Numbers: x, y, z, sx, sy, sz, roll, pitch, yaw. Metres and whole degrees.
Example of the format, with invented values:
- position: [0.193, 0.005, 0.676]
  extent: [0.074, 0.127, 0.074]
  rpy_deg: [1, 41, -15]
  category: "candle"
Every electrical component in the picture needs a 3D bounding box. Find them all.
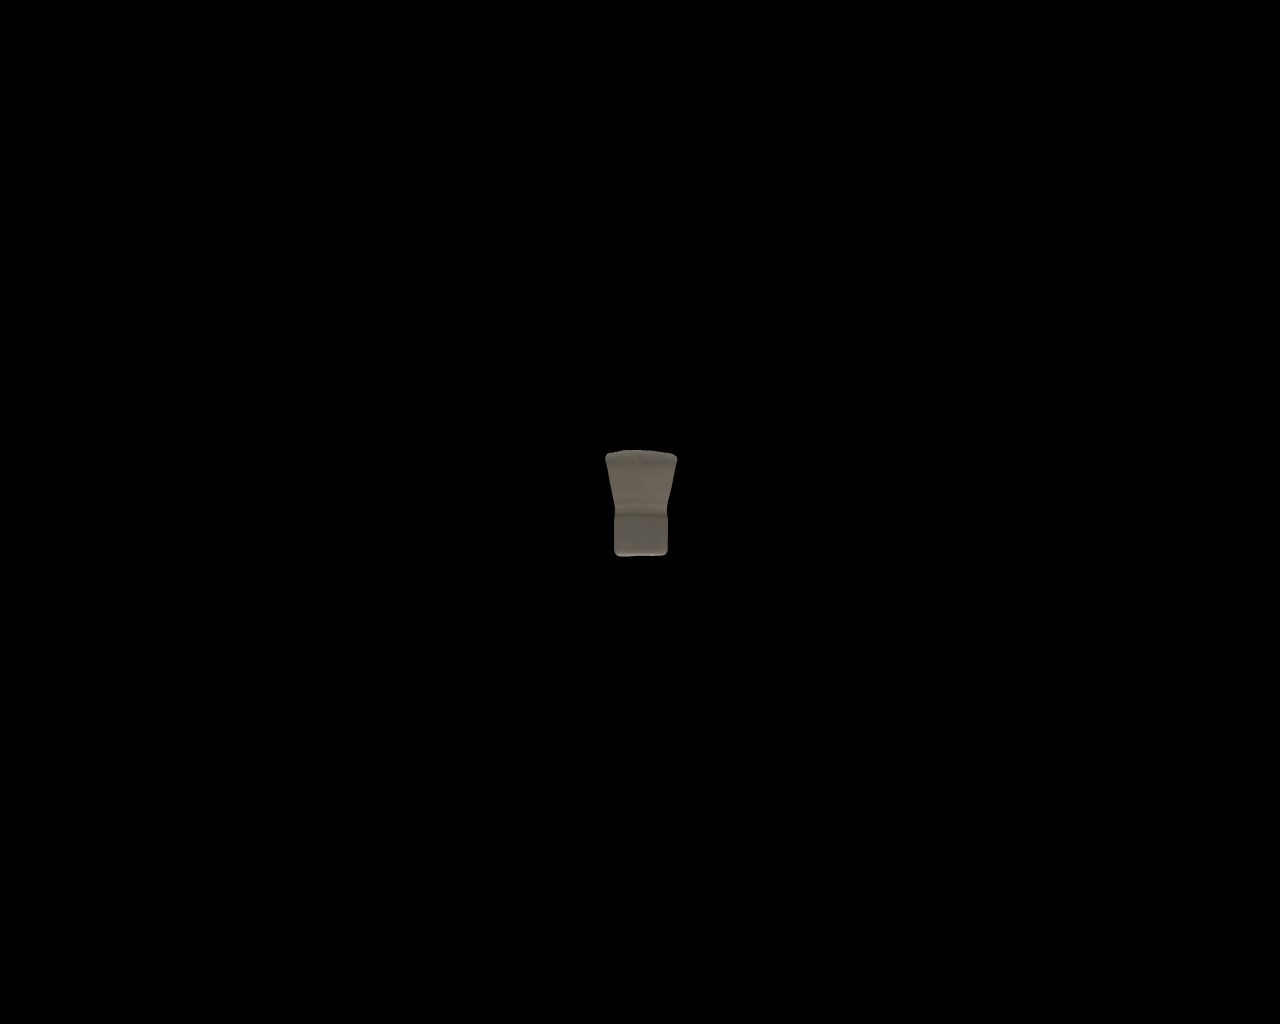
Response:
- position: [0.001, -0.003, 0.650]
  extent: [0.044, 0.065, 0.044]
  rpy_deg: [0, -3, 0]
  category: "electrical component"
